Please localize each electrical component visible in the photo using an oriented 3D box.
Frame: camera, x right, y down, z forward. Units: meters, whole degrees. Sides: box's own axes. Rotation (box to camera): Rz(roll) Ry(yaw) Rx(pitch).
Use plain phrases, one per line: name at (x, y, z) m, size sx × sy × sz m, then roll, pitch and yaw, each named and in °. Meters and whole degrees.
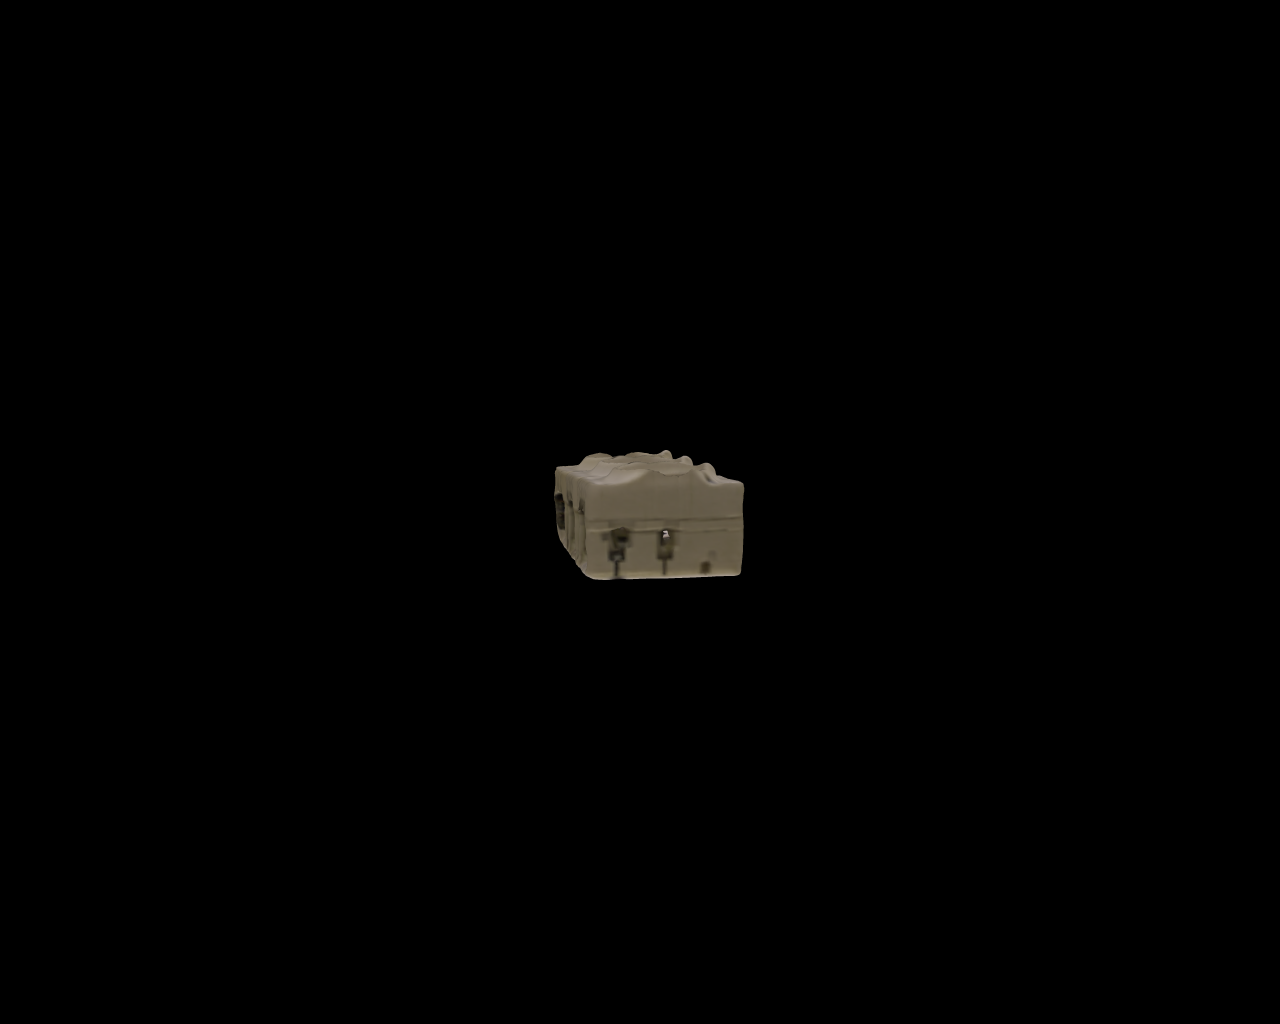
electrical component at (0.001, -0.003, 0.650) m, size 0.089 × 0.061 × 0.150 m, roll -1°, pitch 7°, yaw -11°
